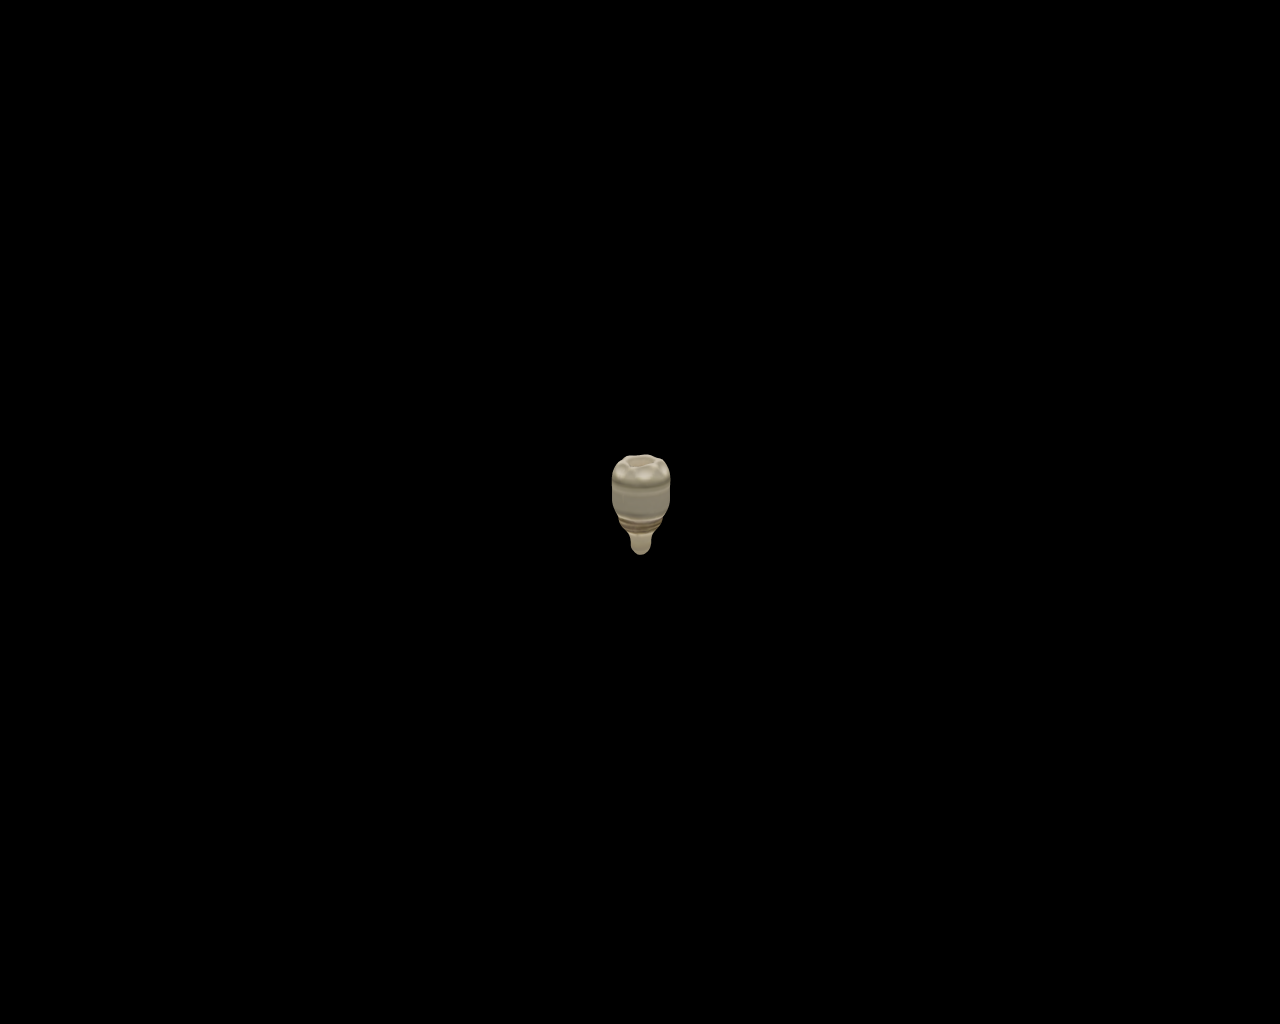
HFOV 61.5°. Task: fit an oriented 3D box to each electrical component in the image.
[{"bbox_3d":[0.001,-0.003,0.650,0.035,0.061,0.035,0,19,0],"label":"electrical component"}]
